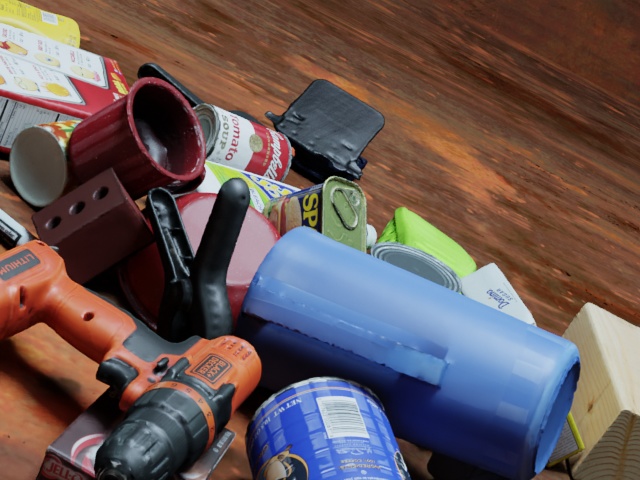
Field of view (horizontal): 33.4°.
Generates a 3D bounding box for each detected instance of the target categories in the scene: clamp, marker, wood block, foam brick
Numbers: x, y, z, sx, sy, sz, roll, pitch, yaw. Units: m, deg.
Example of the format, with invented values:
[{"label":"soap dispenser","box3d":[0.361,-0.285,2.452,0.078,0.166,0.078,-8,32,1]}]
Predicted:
[{"label":"clamp","box3d":[-0.088,0.033,0.792,0.039,0.120,0.171,-2,80,-35]},{"label":"marker","box3d":[-0.272,-0.024,0.867,0.121,0.020,0.020,37,24,15]},{"label":"clamp","box3d":[-0.103,-0.100,1.175,0.209,0.036,0.164,18,46,-46]},{"label":"wood block","box3d":[0.294,0.161,1.061,0.090,0.091,0.206,26,24,-7]},{"label":"foam brick","box3d":[-0.181,-0.009,0.851,0.053,0.078,0.051,54,-4,47]}]

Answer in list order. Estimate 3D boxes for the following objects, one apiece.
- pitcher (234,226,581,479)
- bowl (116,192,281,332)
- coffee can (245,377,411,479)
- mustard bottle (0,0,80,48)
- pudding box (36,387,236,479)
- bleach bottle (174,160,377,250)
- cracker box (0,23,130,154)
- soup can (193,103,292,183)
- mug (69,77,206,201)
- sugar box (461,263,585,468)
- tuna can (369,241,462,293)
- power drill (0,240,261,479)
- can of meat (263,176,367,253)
[{"label":"pitcher","box3d":[0.061,0.087,0.799,0.243,0.145,0.149,20,41,23]},{"label":"bowl","box3d":[-0.085,0.015,0.891,0.162,0.055,0.162,15,50,-18]},{"label":"coffee can","box3d":[0.012,0.172,0.692,0.102,0.103,0.140,19,26,-24]},{"label":"mustard bottle","box3d":[-0.360,-0.239,1.152,0.191,0.058,0.096,18,25,-27]},{"label":"pudding box","box3d":[-0.116,0.141,0.686,0.090,0.039,0.113,30,22,5]},{"label":"bleach bottle","box3d":[-0.042,-0.022,1.076,0.250,0.068,0.103,9,38,-44]},{"label":"cracker box","box3d":[-0.287,-0.142,1.024,0.213,0.072,0.164,13,27,-31]},{"label":"soup can","box3d":[-0.088,-0.093,1.089,0.102,0.069,0.069,19,24,-43]},{"label":"mug","box3d":[-0.149,-0.073,0.907,0.117,0.082,0.093,34,44,-43]},{"label":"sugar box","box3d":[0.182,0.114,0.961,0.093,0.048,0.176,-116,-179,-54]},{"label":"tuna can","box3d":[0.078,0.038,0.926,0.086,0.034,0.086,19,24,-9]},{"label":"power drill","box3d":[-0.144,0.078,0.674,0.188,0.057,0.184,29,20,9]},{"label":"can of meat","box3d":[-0.006,0.001,0.979,0.057,0.084,0.102,16,69,-43]}]
